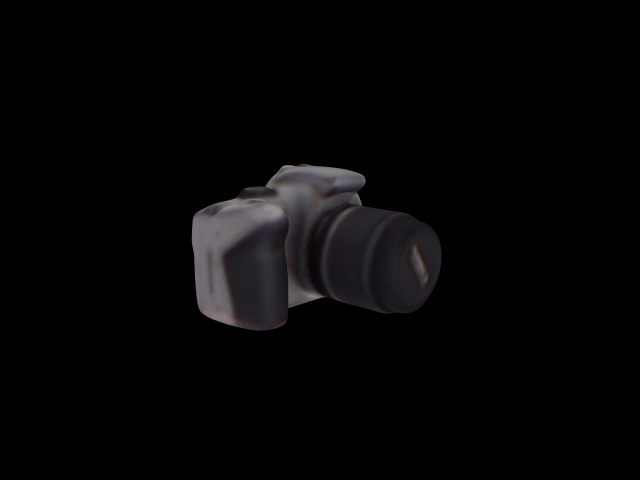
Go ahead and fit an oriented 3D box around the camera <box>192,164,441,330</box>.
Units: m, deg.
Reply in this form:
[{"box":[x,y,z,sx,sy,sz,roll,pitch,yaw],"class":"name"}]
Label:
[{"box":[0.004,0.001,0.400,0.136,0.101,0.144,11,17,42],"class":"camera"}]
